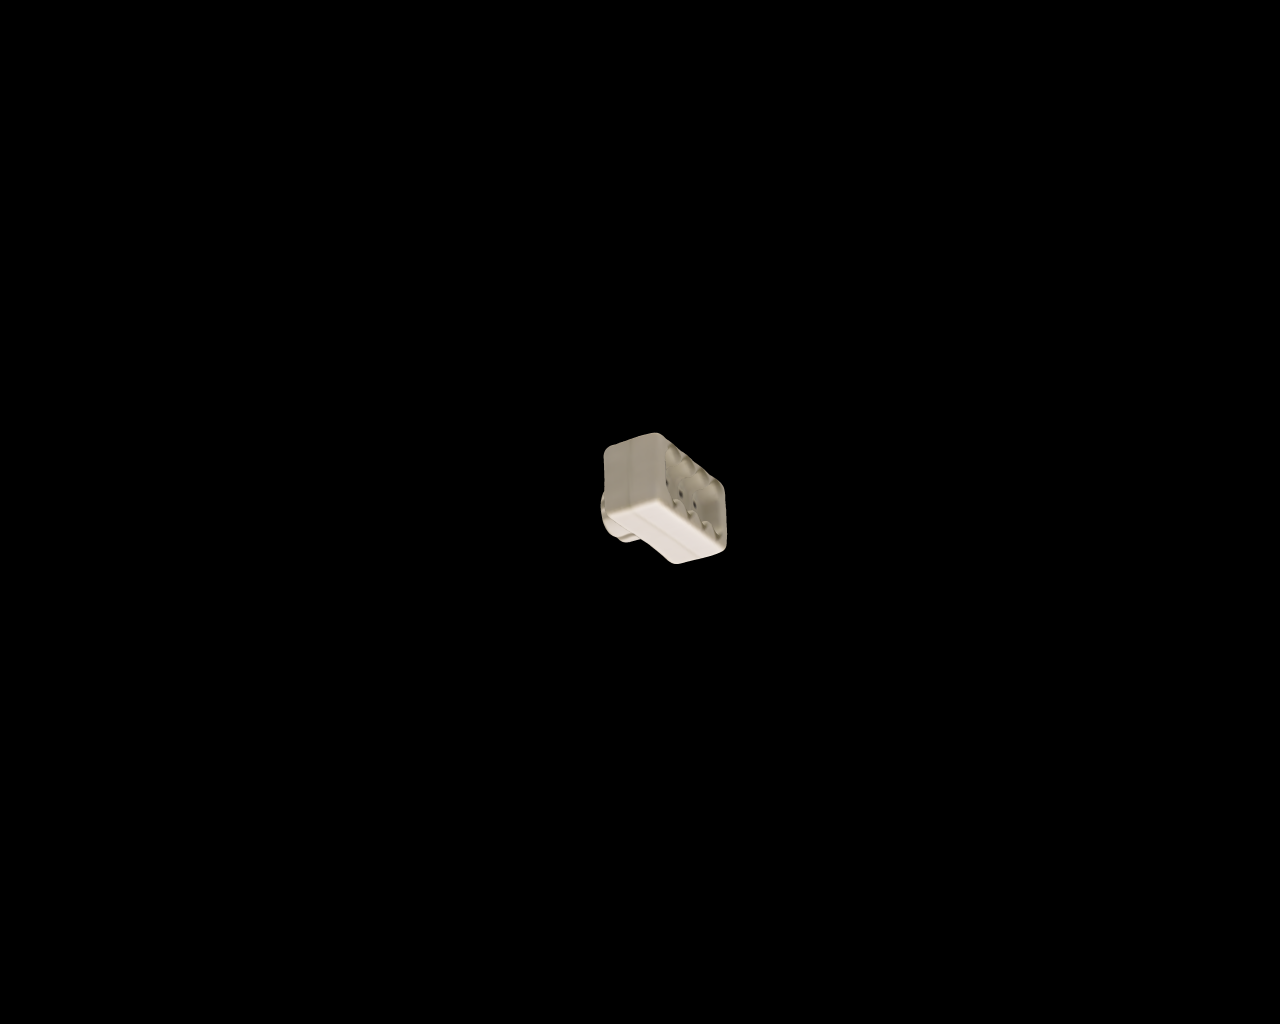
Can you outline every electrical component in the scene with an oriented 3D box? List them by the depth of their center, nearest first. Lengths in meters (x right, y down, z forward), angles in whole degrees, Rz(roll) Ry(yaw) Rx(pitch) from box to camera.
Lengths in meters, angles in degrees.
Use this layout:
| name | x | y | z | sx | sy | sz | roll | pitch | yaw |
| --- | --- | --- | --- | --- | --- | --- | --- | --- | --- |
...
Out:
| name | x | y | z | sx | sy | sz | roll | pitch | yaw |
| --- | --- | --- | --- | --- | --- | --- | --- | --- | --- |
| electrical component | 0.001 | -0.003 | 0.650 | 0.075 | 0.047 | 0.083 | -15 | -31 | 28 |
